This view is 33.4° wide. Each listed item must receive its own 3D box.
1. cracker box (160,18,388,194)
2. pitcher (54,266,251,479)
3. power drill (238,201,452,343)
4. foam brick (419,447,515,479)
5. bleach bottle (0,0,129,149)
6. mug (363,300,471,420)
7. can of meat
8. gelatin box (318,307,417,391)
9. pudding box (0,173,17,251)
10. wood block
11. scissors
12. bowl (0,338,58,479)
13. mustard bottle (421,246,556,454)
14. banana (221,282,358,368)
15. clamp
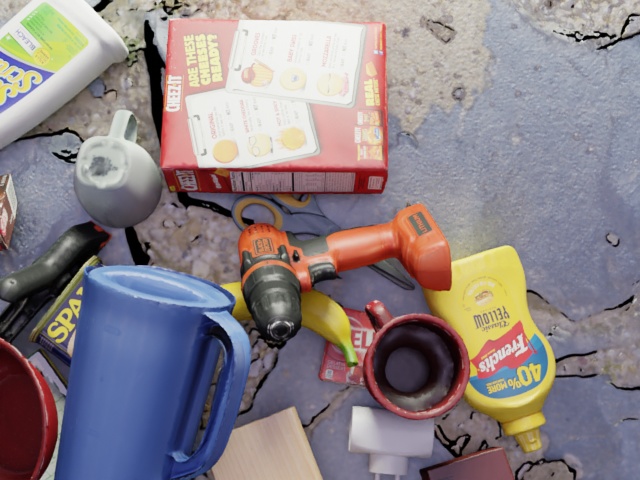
[{"bbox_3d":[-0.042,-0.129,1.040,0.213,0.072,0.164,0,69,0],"label":"cracker box"},{"bbox_3d":[-0.154,0.150,0.926,0.145,0.149,0.243,11,99,-13],"label":"pitcher"},{"bbox_3d":[0.020,0.026,0.966,0.187,0.184,0.057,-8,117,-6],"label":"power drill"},{"bbox_3d":[0.139,0.229,1.000,0.078,0.051,0.053,-15,80,-4],"label":"foam brick"},{"bbox_3d":[-0.314,-0.137,1.052,0.102,0.068,0.251,44,85,8],"label":"bleach bottle"},{"bbox_3d":[0.076,0.107,0.973,0.093,0.081,0.117,-35,85,-9],"label":"mug"},{"bbox_3d":[-0.211,0.081,1.018,0.084,0.057,0.102,37,82,2],"label":"can of meat"},{"bbox_3d":[0.049,0.108,1.030,0.089,0.030,0.073,12,80,1],"label":"gelatin box"},{"bbox_3d":[-0.337,-0.018,1.007,0.090,0.113,0.039,-13,114,-4],"label":"pudding box"},{"bbox_3d":[-0.028,0.264,0.972,0.090,0.090,0.206,-21,82,-4],"label":"wood block"},{"bbox_3d":[-0.007,0.001,1.055,0.096,0.016,0.202,-40,83,-5],"label":"scissors"},{"bbox_3d":[-0.284,0.163,0.936,0.162,0.055,0.162,-3,83,28],"label":"bowl"},{"bbox_3d":[0.170,0.109,1.017,0.096,0.058,0.191,-18,81,-5],"label":"mustard bottle"},{"bbox_3d":[-0.054,0.070,1.017,0.198,0.037,0.069,8,61,16],"label":"banana"},{"bbox_3d":[-0.261,0.043,1.002,0.039,0.171,0.120,43,127,2],"label":"clamp"}]
